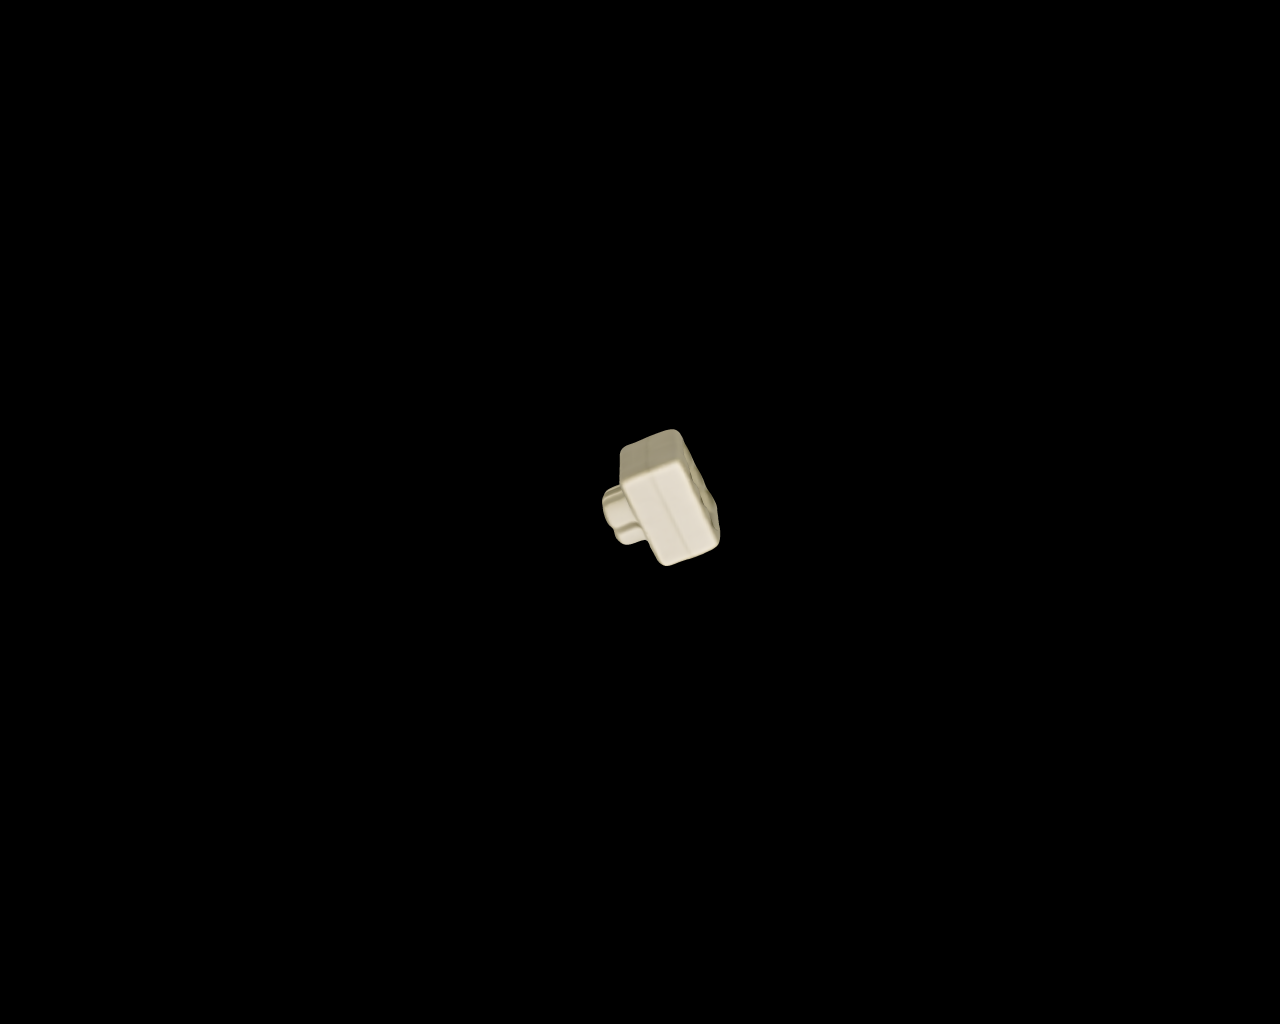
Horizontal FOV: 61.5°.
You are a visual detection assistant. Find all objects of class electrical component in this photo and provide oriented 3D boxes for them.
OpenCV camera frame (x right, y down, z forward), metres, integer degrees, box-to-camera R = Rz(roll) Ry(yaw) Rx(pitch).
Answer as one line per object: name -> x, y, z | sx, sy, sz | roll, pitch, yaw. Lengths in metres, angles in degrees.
electrical component -> 0.001, -0.003, 0.650 | 0.077, 0.065, 0.047 | -21, 28, 12
